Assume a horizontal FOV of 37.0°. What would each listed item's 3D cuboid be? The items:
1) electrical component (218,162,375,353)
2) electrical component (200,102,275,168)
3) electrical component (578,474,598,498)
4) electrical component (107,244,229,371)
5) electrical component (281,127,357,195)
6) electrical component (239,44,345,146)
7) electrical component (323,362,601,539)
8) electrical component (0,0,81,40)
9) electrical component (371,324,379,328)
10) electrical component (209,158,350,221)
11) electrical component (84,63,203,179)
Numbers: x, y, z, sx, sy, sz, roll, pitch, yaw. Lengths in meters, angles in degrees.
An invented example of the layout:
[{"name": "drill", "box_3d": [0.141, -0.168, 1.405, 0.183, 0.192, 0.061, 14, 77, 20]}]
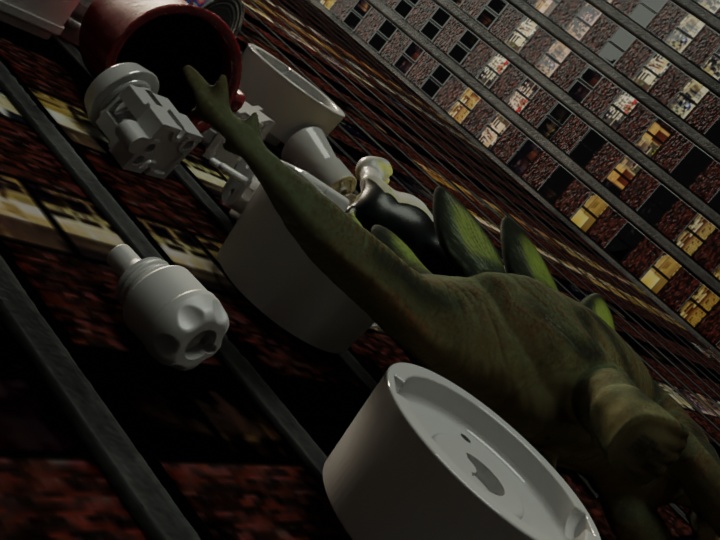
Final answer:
[{"name": "electrical component", "box_3d": [-0.027, -0.004, 0.591, 0.099, 0.064, 0.099, 37, 12, -9]}, {"name": "electrical component", "box_3d": [-0.104, -0.111, 0.804, 0.064, 0.042, 0.081, 38, 12, -1]}, {"name": "electrical component", "box_3d": [0.171, 0.107, 0.777, 0.079, 0.063, 0.121, 30, 15, -36]}, {"name": "electrical component", "box_3d": [-0.083, 0.012, 0.444, 0.061, 0.035, 0.035, 43, 12, 28]}, {"name": "electrical component", "box_3d": [-0.033, -0.087, 0.931, 0.065, 0.044, 0.044, 51, 16, 27]}, {"name": "electrical component", "box_3d": [-0.074, -0.148, 0.975, 0.108, 0.060, 0.108, 36, 11, -8]}, {"name": "electrical component", "box_3d": [0.035, 0.095, 0.426, 0.108, 0.060, 0.108, 37, 13, -10]}, {"name": "electrical component", "box_3d": [-0.252, -0.216, 0.712, 0.109, 0.056, 0.109, 44, 13, 22]}, {"name": "electrical component", "box_3d": [0.000, 0.000, 0.706, 0.043, 0.043, 0.081, 33, 14, -27]}, {"name": "electrical component", "box_3d": [-0.059, -0.047, 0.661, 0.077, 0.047, 0.066, 32, -1, -30]}, {"name": "electrical component", "box_3d": [-0.132, -0.089, 0.640, 0.055, 0.048, 0.066, 51, 15, 17]}]
